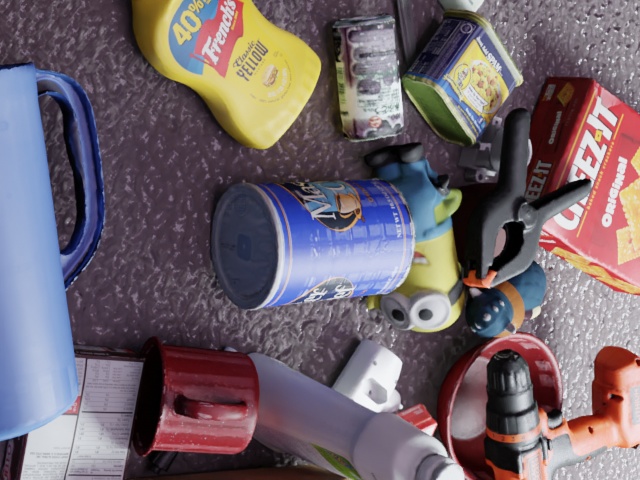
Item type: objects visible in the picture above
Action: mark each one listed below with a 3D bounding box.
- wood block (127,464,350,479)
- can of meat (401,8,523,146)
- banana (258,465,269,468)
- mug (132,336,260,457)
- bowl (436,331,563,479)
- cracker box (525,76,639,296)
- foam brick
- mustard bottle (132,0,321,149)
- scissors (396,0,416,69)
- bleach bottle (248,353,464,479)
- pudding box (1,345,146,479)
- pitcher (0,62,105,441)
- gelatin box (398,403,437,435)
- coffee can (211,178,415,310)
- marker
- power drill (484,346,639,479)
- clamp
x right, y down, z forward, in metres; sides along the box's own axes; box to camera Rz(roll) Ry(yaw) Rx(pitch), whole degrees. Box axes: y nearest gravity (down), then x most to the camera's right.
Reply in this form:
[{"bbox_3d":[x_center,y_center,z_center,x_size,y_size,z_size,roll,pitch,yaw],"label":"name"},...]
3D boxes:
[{"bbox_3d":[-0.047,0.240,0.881,0.205,0.091,0.090,1,88,-25],"label":"wood block"},{"bbox_3d":[0.131,-0.149,0.992,0.084,0.058,0.102,-55,131,-14],"label":"can of meat"},{"bbox_3d":[0.002,0.280,0.986,0.197,0.037,0.069,39,75,-33],"label":"banana"},{"bbox_3d":[-0.094,0.126,0.833,0.081,0.117,0.093,8,84,-23],"label":"mug"},{"bbox_3d":[0.171,0.166,1.077,0.161,0.055,0.162,-6,101,-35],"label":"bowl"},{"bbox_3d":[0.301,-0.052,1.125,0.213,0.072,0.164,27,81,-35],"label":"cracker box"},{"bbox_3d":[0.159,-0.014,1.042,0.052,0.051,0.078,-13,105,-33],"label":"foam brick"},{"bbox_3d":[-0.088,-0.162,0.836,0.191,0.058,0.096,40,76,-33],"label":"mustard bottle"},{"bbox_3d":[0.085,-0.256,0.972,0.096,0.016,0.201,-38,121,-28],"label":"scissors"},{"bbox_3d":[0.023,0.158,0.848,0.102,0.251,0.068,42,73,-33],"label":"bleach bottle"},{"bbox_3d":[-0.190,0.138,0.825,0.089,0.039,0.113,9,94,-36],"label":"pudding box"},{"bbox_3d":[-0.226,0.003,0.714,0.149,0.145,0.243,-7,104,6],"label":"pitcher"},{"bbox_3d":[0.063,0.199,0.997,0.073,0.030,0.089,-17,141,-33],"label":"gelatin box"},{"bbox_3d":[-0.006,0.001,0.894,0.140,0.103,0.103,-4,100,-35],"label":"coffee can"},{"bbox_3d":[-0.105,0.144,0.898,0.020,0.020,0.121,44,72,-32],"label":"marker"},{"bbox_3d":[0.241,0.171,1.059,0.187,0.057,0.184,-19,112,-29],"label":"power drill"},{"bbox_3d":[0.191,-0.023,0.996,0.120,0.039,0.171,30,78,-23],"label":"clamp"}]
